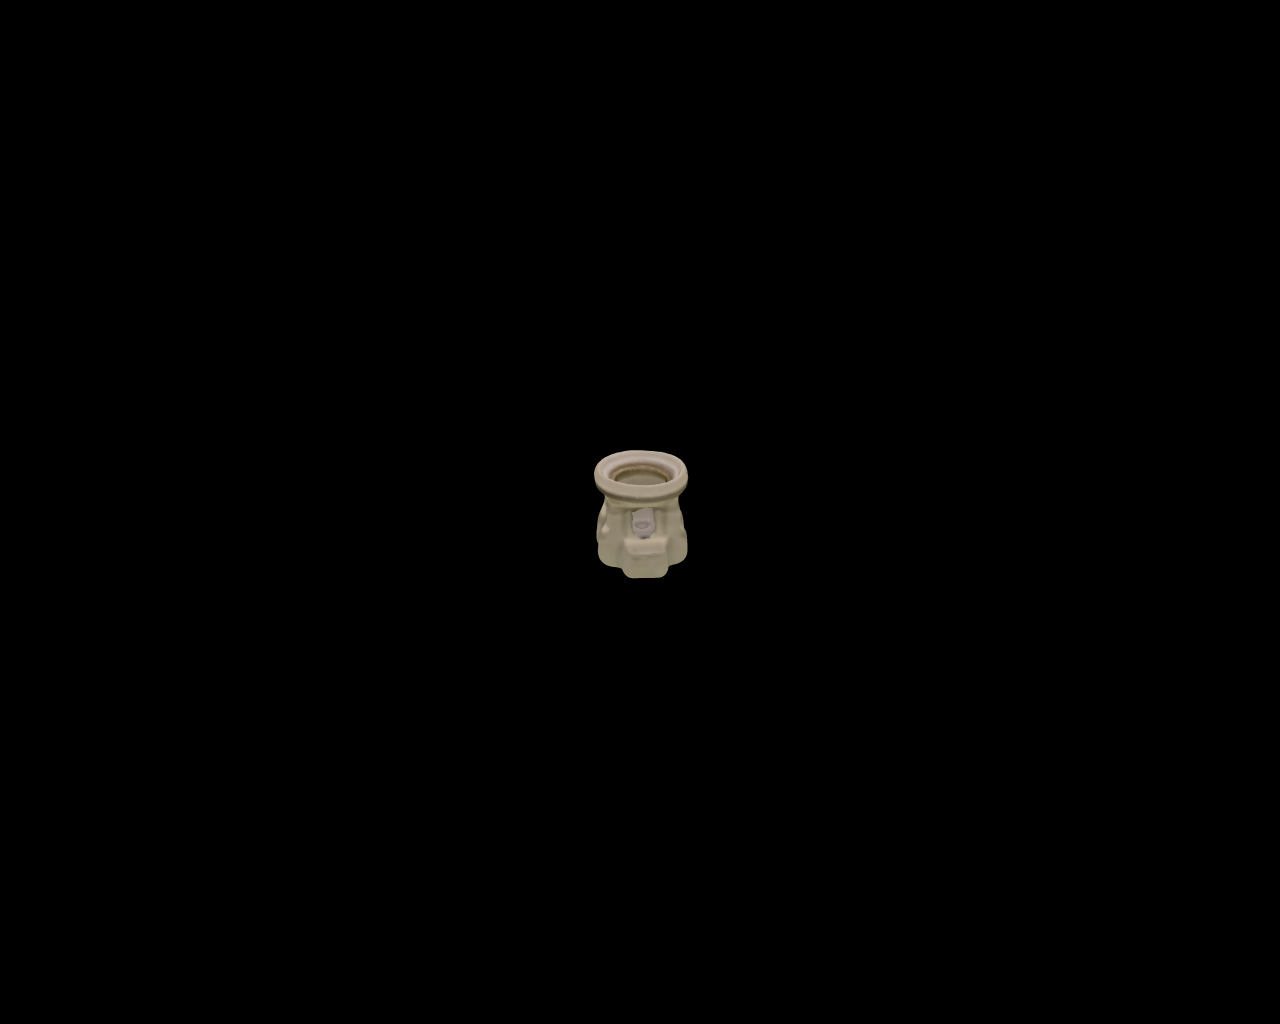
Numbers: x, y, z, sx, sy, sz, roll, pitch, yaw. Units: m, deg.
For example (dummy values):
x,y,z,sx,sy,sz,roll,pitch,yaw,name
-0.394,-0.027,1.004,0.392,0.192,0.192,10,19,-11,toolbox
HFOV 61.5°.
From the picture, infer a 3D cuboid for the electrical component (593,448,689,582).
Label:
x,y,z,sx,sy,sz,roll,pitch,yaw,name
0.001,-0.003,0.650,0.058,0.056,0.078,-2,27,-3,electrical component
